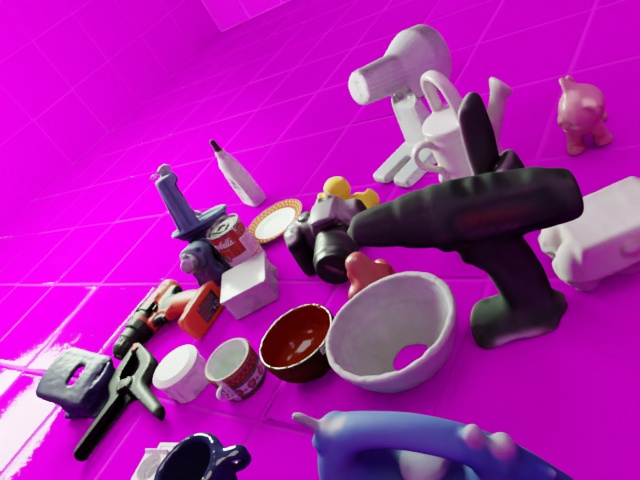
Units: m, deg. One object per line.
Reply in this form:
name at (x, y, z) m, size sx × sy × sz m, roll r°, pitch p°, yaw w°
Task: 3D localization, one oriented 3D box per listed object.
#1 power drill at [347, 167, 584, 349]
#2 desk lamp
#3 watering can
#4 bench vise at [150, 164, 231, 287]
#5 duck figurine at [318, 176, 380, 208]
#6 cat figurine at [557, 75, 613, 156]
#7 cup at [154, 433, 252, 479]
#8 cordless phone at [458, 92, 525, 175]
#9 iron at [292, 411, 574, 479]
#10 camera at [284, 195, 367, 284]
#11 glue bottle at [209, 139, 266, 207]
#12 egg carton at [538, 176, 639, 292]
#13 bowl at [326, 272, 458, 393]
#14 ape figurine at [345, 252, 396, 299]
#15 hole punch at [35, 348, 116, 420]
power drill at (0.172, 0.019, 0.616) m, size 0.229 × 0.209 × 0.075 m, roll -22°, pitch 32°, yaw 20°
desk lamp at (0.150, -0.238, 1.004) m, size 0.203 × 0.214 × 0.117 m, roll -46°, pitch 32°, yaw -19°
watering can at (0.214, -0.180, 0.877) m, size 0.173 × 0.194 × 0.100 m, roll -45°, pitch 32°, yaw -18°
bench vise at (-0.233, -0.033, 1.077) m, size 0.121 × 0.220 × 0.207 m, roll -34°, pitch 30°, yaw 1°
duck figurine at (0.045, -0.073, 0.997) m, size 0.104 × 0.086 × 0.077 m, roll -17°, pitch 34°, yaw 27°
cat figurine at (0.370, -0.190, 0.816) m, size 0.067 × 0.118 × 0.128 m, roll -18°, pitch 34°, yaw 26°
cup at (-0.113, 0.274, 0.642) m, size 0.117 × 0.095 × 0.091 m, roll -27°, pitch 31°, yaw 12°
cordless phone at (0.207, -0.088, 0.761) m, size 0.093 × 0.185 × 0.148 m, roll -6°, pitch 40°, yaw 40°
iron at (0.100, 0.194, 0.501) m, size 0.257 × 0.142 × 0.119 m, roll -12°, pitch 37°, yaw 34°
camera at (0.008, 0.003, 0.908) m, size 0.143 × 0.101 × 0.137 m, roll -22°, pitch 32°, yaw 20°
glue bottle at (-0.187, -0.148, 1.245) m, size 0.037 × 0.173 × 0.077 m, roll -46°, pitch 32°, yaw -19°
egg carton at (0.328, -0.006, 0.640) m, size 0.150 × 0.070 × 0.107 m, roll -26°, pitch 31°, yaw 14°
bowl at (0.095, 0.120, 0.680) m, size 0.167 × 0.075 × 0.167 m, roll -24°, pitch 31°, yaw 16°
ape figurine at (0.066, 0.052, 0.790) m, size 0.078 × 0.092 × 0.076 m, roll -38°, pitch 30°, yaw -6°
hole punch at (-0.407, 0.241, 0.980) m, size 0.100 × 0.091 × 0.109 m, roll -13°, pitch 36°, yaw 32°
